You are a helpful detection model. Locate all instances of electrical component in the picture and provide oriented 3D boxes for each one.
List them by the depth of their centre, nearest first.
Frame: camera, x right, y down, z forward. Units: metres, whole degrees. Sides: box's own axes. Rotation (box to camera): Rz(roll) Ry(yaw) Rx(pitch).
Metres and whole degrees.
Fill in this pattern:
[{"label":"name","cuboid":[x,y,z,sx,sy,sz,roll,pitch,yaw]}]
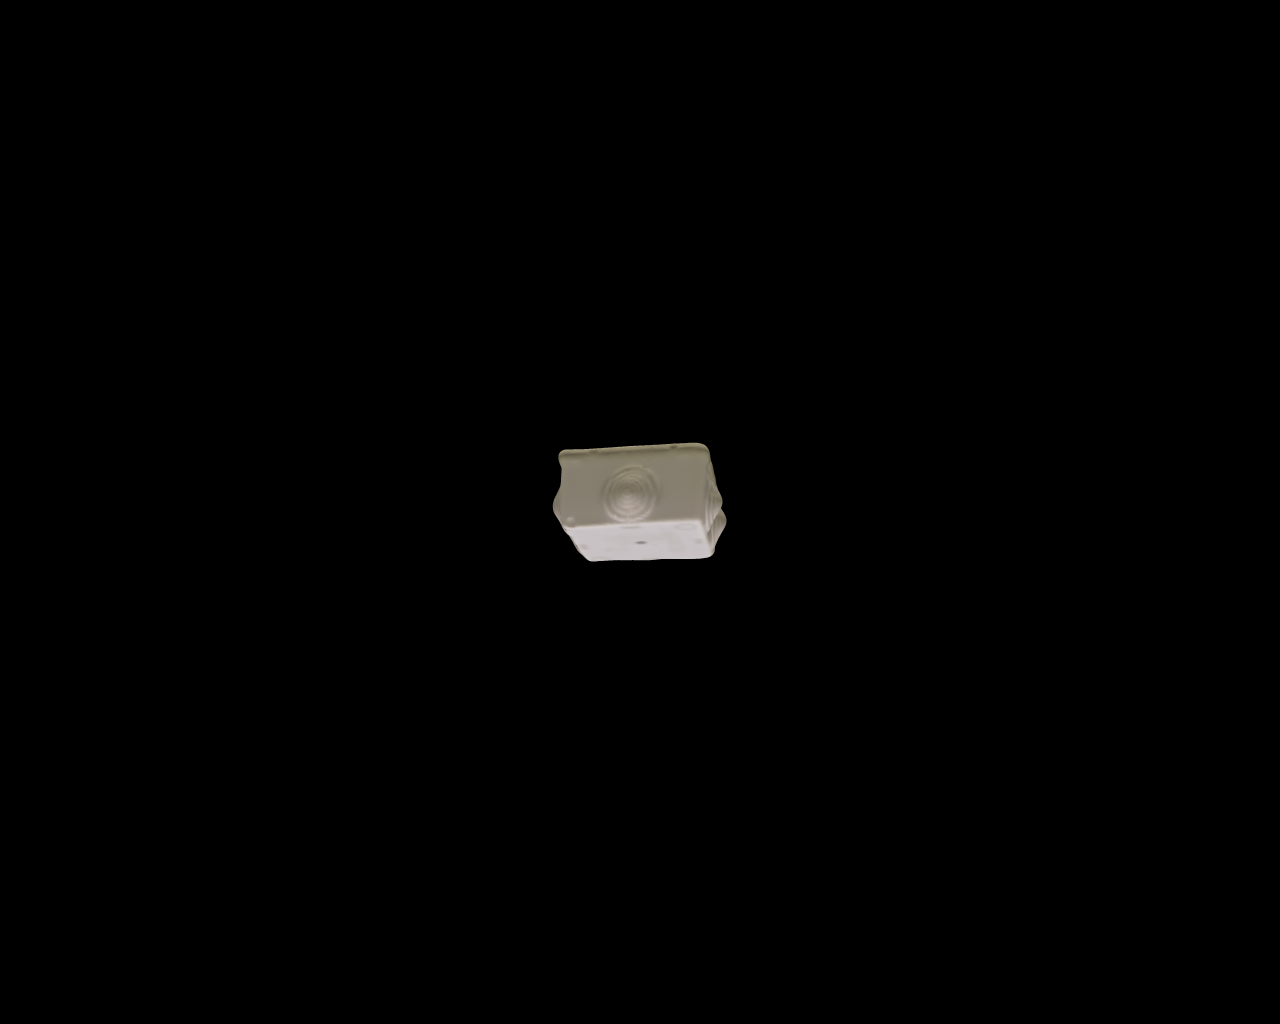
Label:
[{"label":"electrical component","cuboid":[0.001,-0.003,0.650,0.100,0.048,0.099,-2,-18,7]}]
